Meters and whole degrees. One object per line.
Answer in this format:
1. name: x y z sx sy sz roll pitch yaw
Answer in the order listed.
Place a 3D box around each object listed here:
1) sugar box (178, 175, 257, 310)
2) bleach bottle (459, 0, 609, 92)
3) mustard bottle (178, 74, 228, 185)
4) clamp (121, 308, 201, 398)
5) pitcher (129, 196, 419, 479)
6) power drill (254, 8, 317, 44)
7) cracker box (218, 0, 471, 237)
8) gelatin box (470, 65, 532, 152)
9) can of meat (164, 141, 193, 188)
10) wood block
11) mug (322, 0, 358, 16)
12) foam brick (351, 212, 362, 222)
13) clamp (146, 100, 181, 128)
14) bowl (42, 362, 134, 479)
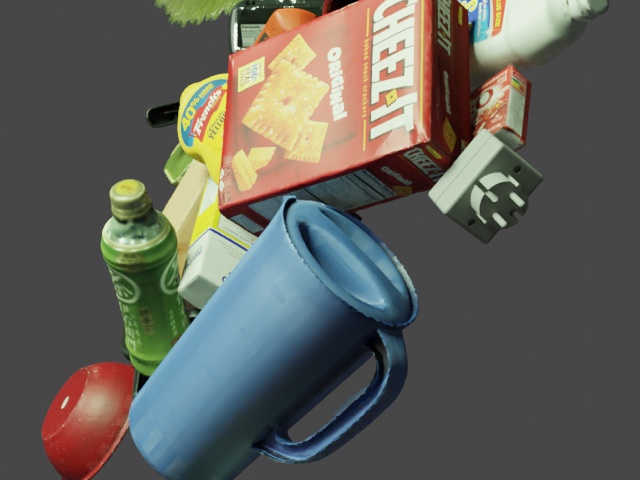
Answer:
1. sugar box: -0.081 0.005 1.065 0.048 0.093 0.176 -39 27 37
2. bleach bottle: 0.146 -0.180 0.921 0.251 0.068 0.102 -10 50 56
3. mustard bottle: -0.096 -0.117 1.080 0.096 0.058 0.192 -56 37 7
4. clamp: -0.190 0.119 1.194 0.120 0.039 0.172 -54 24 -12
5. pitcher: -0.041 0.098 0.843 0.243 0.145 0.149 -48 11 24
6. power drill: -0.015 -0.138 1.065 0.185 0.057 0.188 -49 47 45
7. cracker box: 0.016 -0.108 0.890 0.214 0.072 0.164 -16 59 34
8. gelatin box: 0.129 -0.091 0.871 0.089 0.030 0.073 -32 33 42
9. can of meat: -0.137 -0.075 1.292 0.057 0.083 0.102 -54 23 4
10. wood block: -0.112 -0.031 1.178 0.206 0.090 0.091 -61 23 -13
11. mug: 0.064 -0.220 1.094 0.093 0.117 0.081 24 43 34
12. foam brick: -0.006 0.001 0.980 0.051 0.053 0.078 -17 42 55
13. clamp: -0.088 -0.173 1.284 0.165 0.036 0.209 -6 12 30
14. bowl: -0.268 0.198 1.216 0.162 0.055 0.162 -43 25 26
